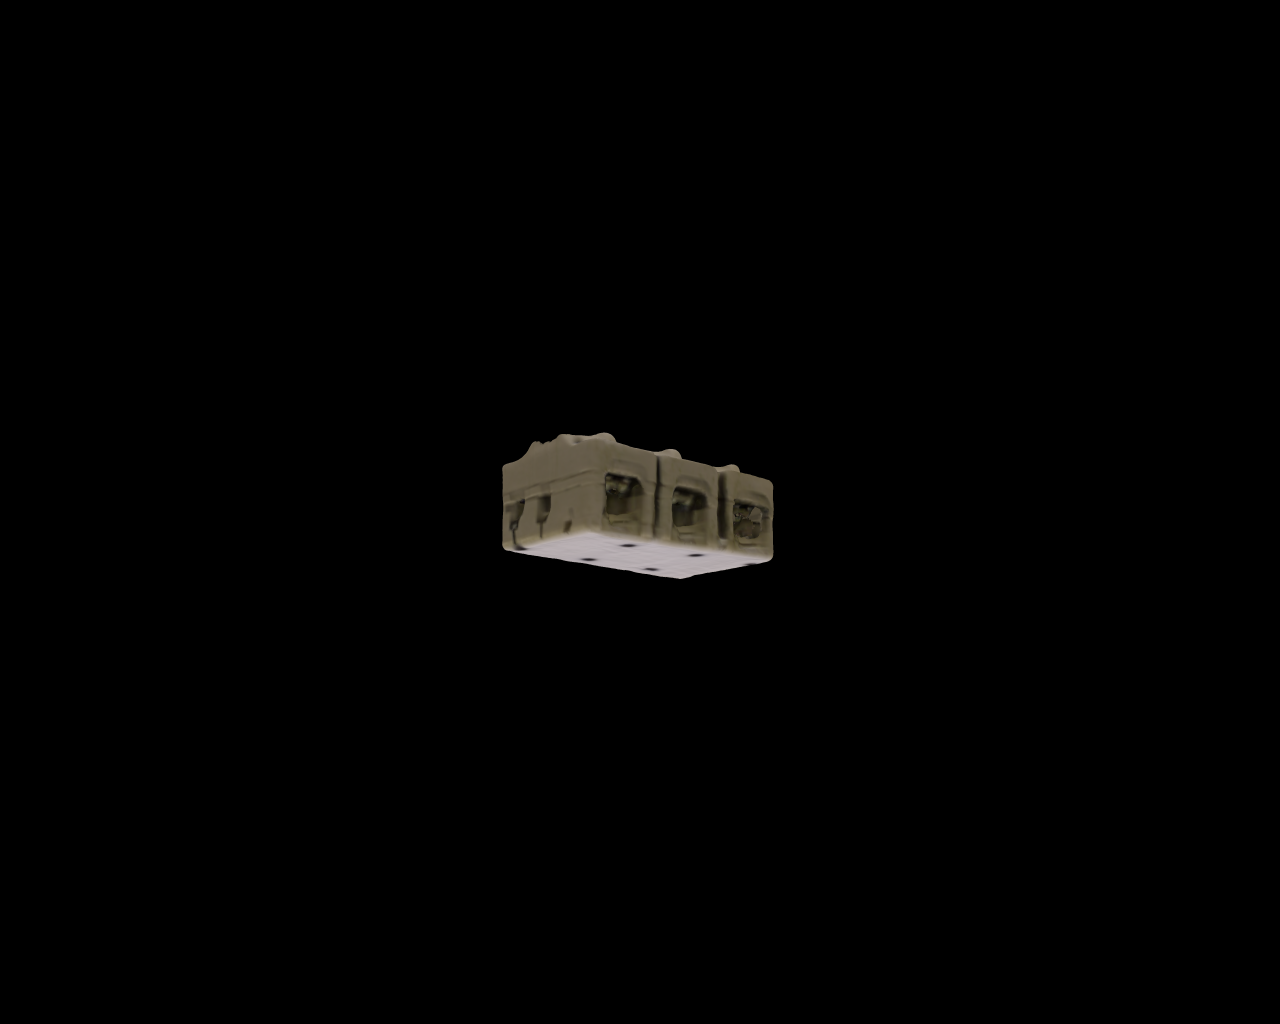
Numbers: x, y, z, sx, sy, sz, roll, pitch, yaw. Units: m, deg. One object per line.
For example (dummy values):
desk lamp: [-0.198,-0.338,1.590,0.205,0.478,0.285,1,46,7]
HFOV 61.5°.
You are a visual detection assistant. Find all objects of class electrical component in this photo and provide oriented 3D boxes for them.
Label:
electrical component: [0.001,-0.003,0.650,0.150,0.062,0.089,11,-16,-42]
